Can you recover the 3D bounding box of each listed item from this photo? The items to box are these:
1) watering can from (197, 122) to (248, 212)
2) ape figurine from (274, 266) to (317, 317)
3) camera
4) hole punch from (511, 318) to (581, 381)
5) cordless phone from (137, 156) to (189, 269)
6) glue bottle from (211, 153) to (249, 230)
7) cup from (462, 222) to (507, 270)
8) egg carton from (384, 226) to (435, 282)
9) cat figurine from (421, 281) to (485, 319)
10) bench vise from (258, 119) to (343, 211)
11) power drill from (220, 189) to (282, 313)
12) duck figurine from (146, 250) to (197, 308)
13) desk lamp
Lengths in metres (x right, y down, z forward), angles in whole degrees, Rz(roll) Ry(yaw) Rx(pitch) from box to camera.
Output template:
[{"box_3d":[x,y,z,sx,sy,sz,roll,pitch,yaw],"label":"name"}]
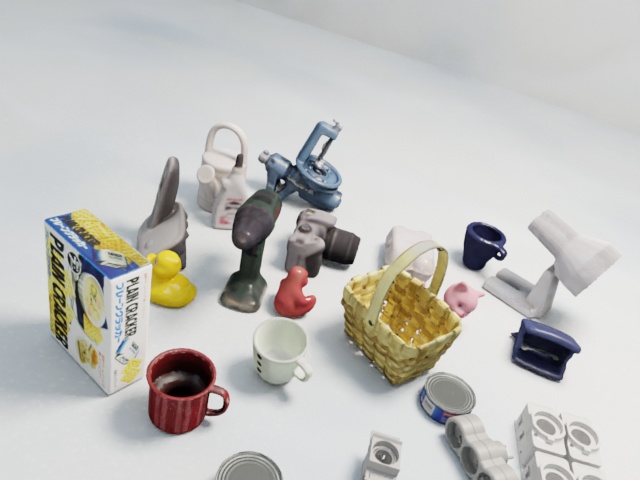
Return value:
[{"box_3d":[-0.207,-0.157,1.233,0.101,0.194,0.172,8,33,-9],"label":"watering can"},{"box_3d":[-0.044,0.088,1.025,0.076,0.092,0.077,-12,41,-34],"label":"ape figurine"},{"box_3d":[0.011,0.004,1.163,0.136,0.101,0.143,17,33,3],"label":"camera"},{"box_3d":[0.418,0.186,1.062,0.108,0.091,0.101,22,34,11],"label":"hole punch"},{"box_3d":[-0.284,-0.049,1.048,0.094,0.185,0.147,1,35,-20],"label":"cordless phone"},{"box_3d":[-0.177,-0.100,1.179,0.078,0.173,0.037,-2,36,-23],"label":"glue bottle"},{"box_3d":[0.364,0.028,1.274,0.092,0.095,0.117,-5,38,-27],"label":"cup"},{"box_3d":[0.190,0.030,1.225,0.107,0.069,0.150,13,33,-3],"label":"egg carton"},{"box_3d":[0.238,0.114,1.073,0.127,0.118,0.067,18,33,5],"label":"cat figurine"},{"box_3d":[-0.035,-0.179,1.310,0.208,0.220,0.121,7,34,-12],"label":"bench vise"},{"box_3d":[-0.118,0.017,0.993,0.075,0.208,0.229,14,33,-1],"label":"power drill"},{"box_3d":[-0.259,0.060,0.986,0.104,0.086,0.078,24,34,13],"label":"duck figurine"},{"box_3d":[0.470,0.057,1.163,0.202,0.213,0.118,35,38,29],"label":"desk lamp"}]
